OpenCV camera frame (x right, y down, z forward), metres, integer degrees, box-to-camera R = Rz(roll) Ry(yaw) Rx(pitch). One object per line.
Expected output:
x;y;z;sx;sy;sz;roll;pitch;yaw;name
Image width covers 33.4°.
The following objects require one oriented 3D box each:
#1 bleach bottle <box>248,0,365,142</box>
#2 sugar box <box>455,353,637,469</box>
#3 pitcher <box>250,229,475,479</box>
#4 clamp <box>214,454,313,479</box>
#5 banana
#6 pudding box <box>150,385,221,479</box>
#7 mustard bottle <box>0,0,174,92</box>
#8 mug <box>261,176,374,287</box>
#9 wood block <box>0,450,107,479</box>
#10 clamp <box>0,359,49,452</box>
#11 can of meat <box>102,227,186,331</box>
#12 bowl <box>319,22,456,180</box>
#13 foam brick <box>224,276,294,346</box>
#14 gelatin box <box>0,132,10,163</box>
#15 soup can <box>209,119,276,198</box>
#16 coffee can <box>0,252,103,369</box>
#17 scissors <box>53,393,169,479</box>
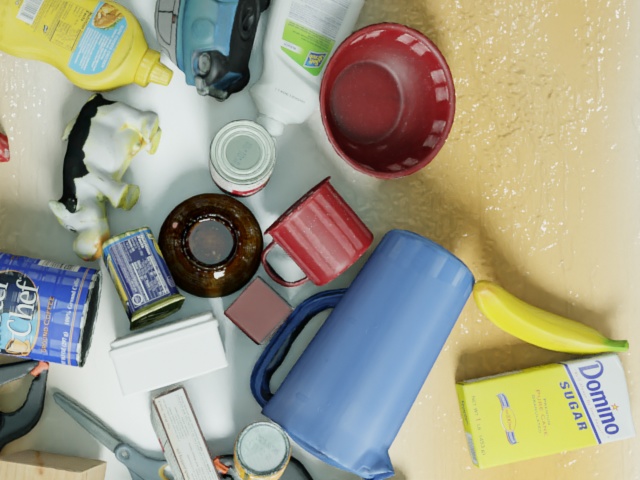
-0.018;-0.229;1.138;0.102;0.068;0.251;23;86;-6;bleach bottle
0.241;0.181;1.140;0.176;0.048;0.093;-11;87;-4;sugar box
0.047;0.110;1.095;0.149;0.145;0.242;34;80;-14;pitcher
-0.027;0.296;1.112;0.210;0.036;0.164;26;82;-1;clamp
0.229;0.083;1.125;0.197;0.070;0.037;20;58;-22;banana
-0.134;0.210;1.071;0.039;0.090;0.113;-21;75;-17;pudding box
-0.244;-0.210;1.118;0.191;0.058;0.096;25;80;-2;mustard bottle
-0.007;0.001;1.111;0.117;0.093;0.081;-41;95;-3;mug
-0.280;0.321;1.055;0.090;0.091;0.206;7;86;7;wood block
-0.350;0.181;1.089;0.120;0.039;0.171;38;78;-17;clamp
-0.182;0.039;1.084;0.057;0.102;0.084;-23;83;-15;can of meat
0.062;-0.146;1.127;0.161;0.055;0.162;-3;97;-25;bowl
-0.064;0.074;1.105;0.051;0.078;0.053;42;82;0;foam brick
-0.369;-0.094;1.092;0.089;0.073;0.030;-4;87;-6;gelatin box
-0.081;-0.083;1.102;0.068;0.102;0.068;0;86;-5;soup can
-0.299;0.067;1.072;0.140;0.103;0.103;10;85;-5;coffee can
-0.205;0.243;1.111;0.201;0.016;0.096;25;84;-3;scissors
